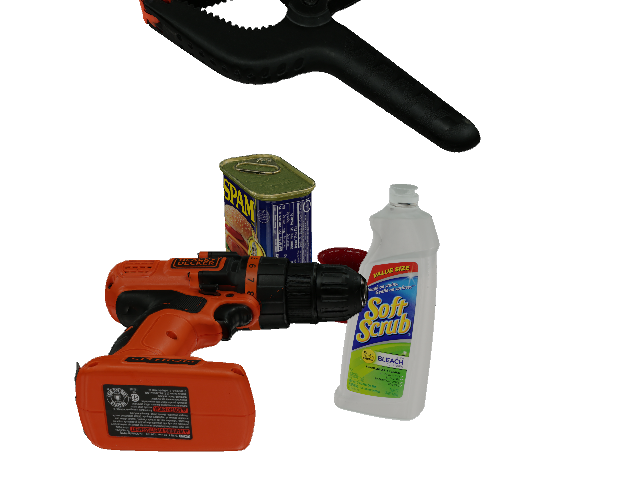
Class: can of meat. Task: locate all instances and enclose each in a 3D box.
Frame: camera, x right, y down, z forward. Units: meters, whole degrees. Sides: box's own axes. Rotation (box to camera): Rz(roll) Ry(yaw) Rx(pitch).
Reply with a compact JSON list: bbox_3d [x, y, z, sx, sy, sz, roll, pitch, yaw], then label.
[{"bbox_3d":[-0.046,-0.018,0.909,0.057,0.084,0.102,-11,25,-24],"label":"can of meat"}]

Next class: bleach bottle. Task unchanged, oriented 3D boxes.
[{"bbox_3d":[0.073,0.063,1.154,0.103,0.251,0.068,8,15,20],"label":"bleach bottle"}]

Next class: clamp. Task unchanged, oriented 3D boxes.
[{"bbox_3d":[-0.001,-0.124,0.626,0.210,0.164,0.036,-2,-24,-2],"label":"clamp"}]

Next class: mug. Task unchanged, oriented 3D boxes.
[{"bbox_3d":[0.048,0.067,1.486,0.117,0.081,0.093,18,23,27],"label":"mug"}]

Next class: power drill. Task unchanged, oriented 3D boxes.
[{"bbox_3d":[-0.065,0.063,0.684,0.184,0.057,0.187,-2,21,7],"label":"power drill"}]
